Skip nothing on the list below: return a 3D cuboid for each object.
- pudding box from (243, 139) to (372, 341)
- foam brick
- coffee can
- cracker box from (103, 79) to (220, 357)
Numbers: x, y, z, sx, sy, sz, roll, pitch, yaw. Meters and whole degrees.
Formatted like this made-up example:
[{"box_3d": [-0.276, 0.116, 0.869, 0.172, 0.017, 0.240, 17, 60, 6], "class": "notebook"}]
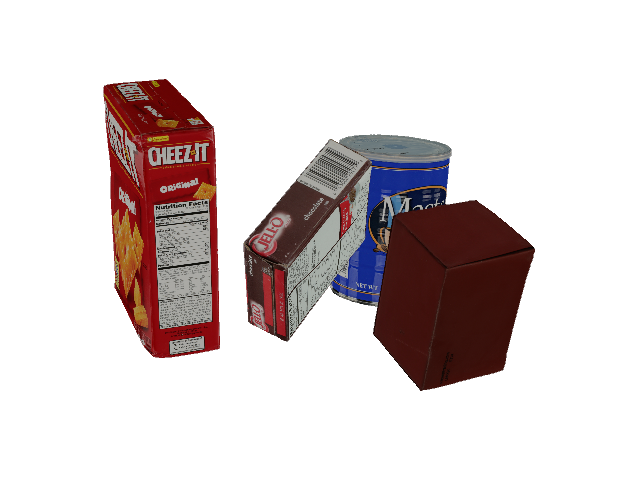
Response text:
[{"box_3d": [-0.008, 0.001, 0.734, 0.039, 0.113, 0.090, 28, -33, 18], "class": "pudding box"}, {"box_3d": [0.065, 0.027, 0.535, 0.052, 0.078, 0.051, -10, 37, -25], "class": "foam brick"}, {"box_3d": [0.064, -0.020, 0.987, 0.103, 0.140, 0.103, 3, 15, -1], "class": "coffee can"}, {"box_3d": [-0.149, -0.023, 0.980, 0.072, 0.214, 0.164, -9, 25, -20], "class": "cracker box"}]
